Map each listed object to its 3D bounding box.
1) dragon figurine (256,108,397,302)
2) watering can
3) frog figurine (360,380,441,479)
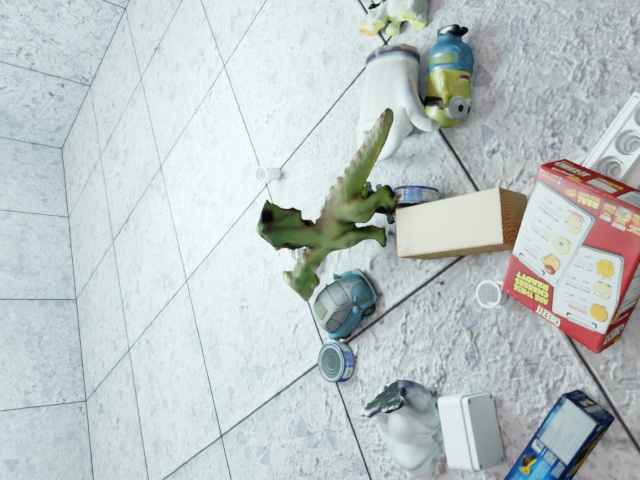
[{"bbox_3d":[0.003,-0.048,0.954,0.124,0.244,0.400,53,148,45],"label":"dragon figurine"},{"bbox_3d":[0.146,-0.266,0.976,0.347,0.104,0.225,180,97,-73],"label":"watering can"},{"bbox_3d":[0.165,0.336,0.918,0.135,0.125,0.159,-36,95,30],"label":"frog figurine"}]
